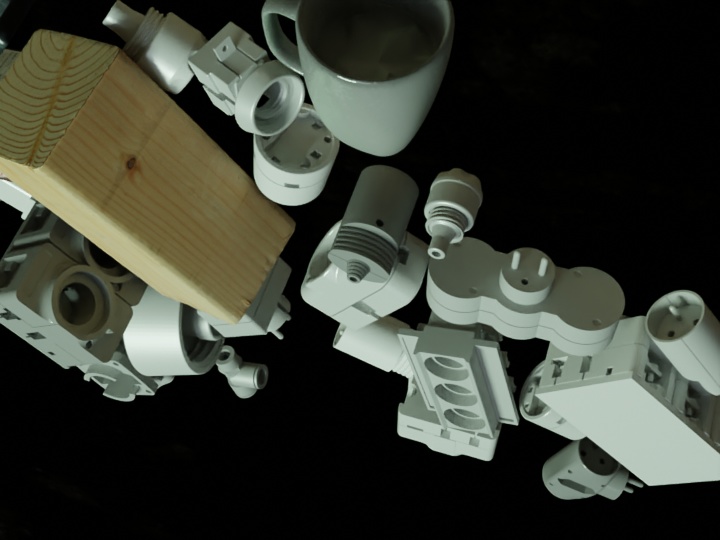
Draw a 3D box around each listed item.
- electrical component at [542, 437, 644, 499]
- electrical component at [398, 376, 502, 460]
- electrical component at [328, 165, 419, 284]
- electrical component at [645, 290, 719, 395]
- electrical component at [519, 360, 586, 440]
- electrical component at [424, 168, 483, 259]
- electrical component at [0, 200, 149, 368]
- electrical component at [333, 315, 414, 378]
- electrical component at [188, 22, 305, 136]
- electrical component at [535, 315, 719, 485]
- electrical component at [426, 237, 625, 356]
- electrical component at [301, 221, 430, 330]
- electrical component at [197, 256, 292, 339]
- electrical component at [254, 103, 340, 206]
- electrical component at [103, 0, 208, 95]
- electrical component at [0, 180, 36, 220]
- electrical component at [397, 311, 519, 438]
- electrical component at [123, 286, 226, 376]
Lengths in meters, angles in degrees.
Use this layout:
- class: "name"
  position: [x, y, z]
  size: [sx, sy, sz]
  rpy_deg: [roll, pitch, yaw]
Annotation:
- class: "electrical component"
  position: [0.217, 0.183, 0.975]
  size: [0.079, 0.043, 0.077]
  rpy_deg: [23, 149, -5]
- class: "electrical component"
  position: [0.082, 0.131, 0.965]
  size: [0.089, 0.050, 0.055]
  rpy_deg: [15, 149, 10]
- class: "electrical component"
  position: [0.008, -0.026, 0.728]
  size: [0.043, 0.081, 0.043]
  rpy_deg: [15, 149, 9]
- class: "electrical component"
  position: [0.239, 0.055, 0.757]
  size: [0.043, 0.043, 0.081]
  rpy_deg: [-10, 137, 41]
- class: "electrical component"
  position: [0.165, 0.106, 0.874]
  size: [0.047, 0.055, 0.055]
  rpy_deg: [30, 149, -22]
- class: "electrical component"
  position: [0.058, -0.035, 0.704]
  size: [0.035, 0.061, 0.035]
  rpy_deg: [15, 149, 9]
- class: "electrical component"
  position: [-0.202, -0.014, 0.805]
  size: [0.062, 0.150, 0.089]
  rpy_deg: [-8, 139, 41]
- class: "electrical component"
  position: [0.023, 0.061, 0.896]
  size: [0.081, 0.043, 0.043]
  rpy_deg: [25, 149, -7]
- class: "electrical component"
  position: [-0.067, -0.113, 0.652]
  size: [0.055, 0.048, 0.066]
  rpy_deg: [39, 168, 30]
- class: "electrical component"
  position: [0.220, 0.100, 0.822]
  size: [0.150, 0.061, 0.089]
  rpy_deg: [38, 145, -27]
- class: "electrical component"
  position: [0.115, 0.009, 0.749]
  size: [0.138, 0.052, 0.073]
  rpy_deg: [15, 149, 10]
- class: "electrical component"
  position: [0.000, 0.000, 0.802]
  size: [0.059, 0.053, 0.095]
  rpy_deg: [32, 148, -19]
- class: "electrical component"
  position: [-0.083, 0.027, 0.883]
  size: [0.047, 0.065, 0.076]
  rpy_deg: [-7, 140, 38]
- class: "electrical component"
  position: [-0.044, -0.075, 0.710]
  size: [0.055, 0.055, 0.047]
  rpy_deg: [20, 153, 0]
- class: "electrical component"
  position: [-0.128, -0.141, 0.664]
  size: [0.062, 0.043, 0.043]
  rpy_deg: [33, 147, -19]
- class: "electrical component"
  position: [-0.263, -0.067, 0.865]
  size: [0.064, 0.042, 0.081]
  rpy_deg: [31, 148, -14]
- class: "electrical component"
  position: [0.084, 0.076, 0.863]
  size: [0.079, 0.063, 0.121]
  rpy_deg: [7, 147, 22]
- class: "electrical component"
  position: [-0.146, 0.037, 0.901]
  size: [0.060, 0.108, 0.108]
  rpy_deg: [3, 146, 17]
